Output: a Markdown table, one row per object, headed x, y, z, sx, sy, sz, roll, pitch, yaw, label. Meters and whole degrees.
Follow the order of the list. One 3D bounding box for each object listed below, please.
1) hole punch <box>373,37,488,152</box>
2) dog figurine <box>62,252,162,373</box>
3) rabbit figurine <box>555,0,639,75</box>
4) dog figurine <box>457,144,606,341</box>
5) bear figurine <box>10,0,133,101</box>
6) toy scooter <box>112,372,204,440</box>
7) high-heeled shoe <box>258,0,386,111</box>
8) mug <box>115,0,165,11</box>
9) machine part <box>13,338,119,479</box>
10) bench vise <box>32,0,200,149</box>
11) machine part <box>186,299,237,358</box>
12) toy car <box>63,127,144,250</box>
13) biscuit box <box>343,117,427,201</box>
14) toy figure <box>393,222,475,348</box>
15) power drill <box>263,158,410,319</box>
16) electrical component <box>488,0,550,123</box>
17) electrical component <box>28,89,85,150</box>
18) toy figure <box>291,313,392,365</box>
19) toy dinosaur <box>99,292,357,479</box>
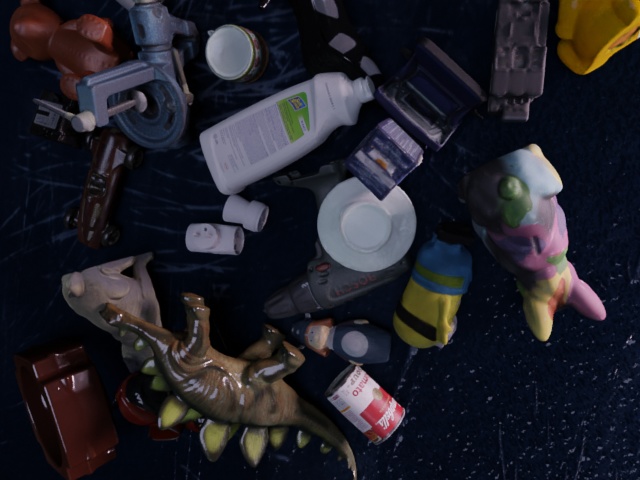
| x | y | z | sx | sy | sz | roll | pitch | yaw | label |
| --- | --- | --- | --- | --- | --- | --- | --- | --- | --- |
| 0.133 | -0.174 | 0.668 | 0.142 | 0.116 | 0.092 | 40 | 102 | 1 | hole punch |
| -0.303 | 0.127 | 0.816 | 0.121 | 0.172 | 0.190 | -15 | 91 | 27 | dog figurine |
| 0.295 | -0.293 | 0.602 | 0.122 | 0.162 | 0.173 | -31 | 76 | 30 | rabbit figurine |
| 0.261 | 0.010 | 0.652 | 0.108 | 0.191 | 0.219 | -26 | 79 | 11 | dog figurine |
| -0.374 | -0.283 | 0.767 | 0.196 | 0.132 | 0.120 | 26 | 103 | 1 | bear figurine |
| -0.262 | 0.275 | 0.867 | 0.135 | 0.075 | 0.183 | -25 | 131 | 35 | toy scooter |
| 0.027 | -0.292 | 0.714 | 0.248 | 0.086 | 0.145 | 37 | 70 | -18 | high-heeled shoe |
| -0.267 | -0.366 | 0.737 | 0.081 | 0.110 | 0.107 | -37 | 104 | 11 | mug |
| -0.410 | 0.265 | 0.867 | 0.201 | 0.087 | 0.201 | -6 | 102 | 50 | machine part |
| -0.235 | -0.208 | 0.697 | 0.129 | 0.241 | 0.223 | 17 | 124 | 14 | bench vise |
| -0.176 | 0.165 | 0.858 | 0.084 | 0.039 | 0.138 | -11 | 100 | 21 | machine part |
| -0.344 | -0.078 | 0.841 | 0.089 | 0.053 | 0.202 | 25 | 105 | 4 | toy car |
| 0.086 | -0.106 | 0.649 | 0.063 | 0.203 | 0.059 | 43 | 112 | 0 | biscuit box |
| 0.157 | 0.063 | 0.734 | 0.089 | 0.082 | 0.180 | 20 | 114 | 28 | toy figure |
| -0.002 | -0.002 | 0.759 | 0.232 | 0.086 | 0.207 | -15 | 94 | 15 | power drill |
| 0.233 | -0.208 | 0.639 | 0.058 | 0.115 | 0.134 | 5 | 103 | 17 | electrical component |
| -0.403 | -0.187 | 0.816 | 0.119 | 0.047 | 0.074 | 23 | 91 | 27 | electrical component |
| 0.028 | 0.144 | 0.796 | 0.155 | 0.057 | 0.064 | 7 | 61 | 13 | toy figure |
| -0.113 | 0.222 | 0.797 | 0.471 | 0.105 | 0.198 | 29 | 92 | -12 | toy dinosaur |
